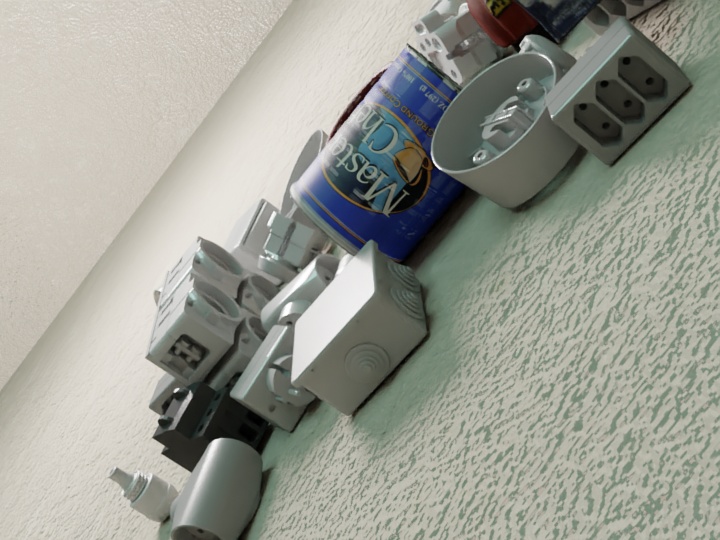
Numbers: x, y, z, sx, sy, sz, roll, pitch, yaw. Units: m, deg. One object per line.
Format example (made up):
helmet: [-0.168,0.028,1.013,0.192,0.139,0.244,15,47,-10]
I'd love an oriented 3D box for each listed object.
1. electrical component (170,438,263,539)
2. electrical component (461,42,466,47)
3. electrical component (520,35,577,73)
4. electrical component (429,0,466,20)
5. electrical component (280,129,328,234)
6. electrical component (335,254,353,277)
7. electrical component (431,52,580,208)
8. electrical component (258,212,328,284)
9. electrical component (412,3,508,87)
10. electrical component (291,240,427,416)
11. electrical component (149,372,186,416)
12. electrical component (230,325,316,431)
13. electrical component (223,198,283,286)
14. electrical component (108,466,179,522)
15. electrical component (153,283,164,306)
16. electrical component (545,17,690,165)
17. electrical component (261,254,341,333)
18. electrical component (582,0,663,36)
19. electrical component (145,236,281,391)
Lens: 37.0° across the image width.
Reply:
electrical component: [-0.112,0.172,0.780,0.079,0.044,0.077,-39,22,40]
electrical component: [0.078,-0.186,0.986,0.055,0.048,0.066,-58,15,14]
electrical component: [0.122,-0.130,0.754,0.062,0.048,0.048,-56,15,17]
electrical component: [0.085,-0.246,1.087,0.079,0.043,0.077,-41,21,36]
electrical component: [-0.044,-0.083,1.076,0.099,0.064,0.099,-47,18,20]
electrical component: [0.000,0.000,0.842,0.035,0.035,0.061,-45,16,28]
electrical component: [0.100,-0.091,0.698,0.099,0.064,0.099,-48,17,20]
electrical component: [-0.066,-0.018,1.020,0.055,0.066,0.048,-64,-22,-1]
electrical component: [0.090,-0.195,0.927,0.057,0.078,0.058,-35,13,-13]
electrical component: [0.000,0.040,0.735,0.099,0.048,0.099,-48,17,18]
electrical component: [-0.142,0.104,0.965,0.047,0.066,0.076,-45,18,27]
electrical component: [-0.052,0.081,0.797,0.065,0.047,0.077,-58,17,-13]
electrical component: [-0.100,-0.027,1.120,0.061,0.062,0.096,-38,22,42]
electrical component: [-0.189,0.189,0.927,0.035,0.061,0.035,-47,18,20]
electrical component: [-0.166,0.049,1.087,0.064,0.099,0.099,-49,12,-30]
electrical component: [0.148,-0.112,0.638,0.065,0.047,0.076,-47,16,23]
electrical component: [-0.046,0.036,0.876,0.077,0.043,0.079,-42,20,33]
electrical component: [0.188,-0.216,0.739,0.083,0.047,0.075,-23,35,60]
electrical component: [-0.120,0.045,0.952,0.060,0.105,0.186,-50,17,13]
